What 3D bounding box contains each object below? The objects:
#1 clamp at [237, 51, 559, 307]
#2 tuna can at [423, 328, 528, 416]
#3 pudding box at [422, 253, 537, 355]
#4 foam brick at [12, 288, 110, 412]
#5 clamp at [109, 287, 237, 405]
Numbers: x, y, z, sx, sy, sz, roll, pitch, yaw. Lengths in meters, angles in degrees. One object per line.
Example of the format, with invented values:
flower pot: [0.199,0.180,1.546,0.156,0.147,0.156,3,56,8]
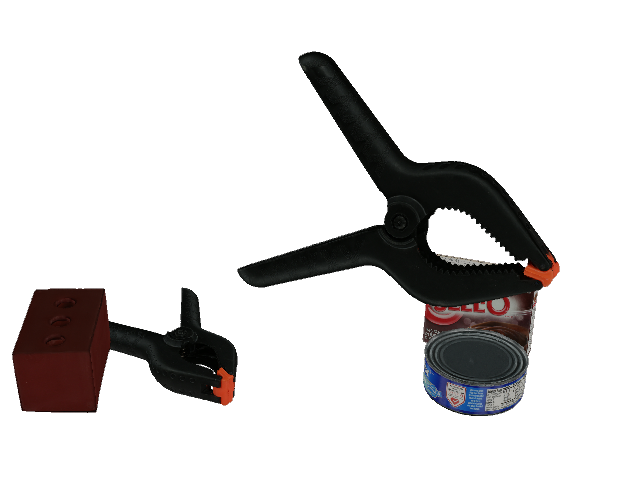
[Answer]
clamp: [0.053,-0.025,0.687,0.210,0.165,0.036,15,16,18]
tuna can: [0.128,0.109,0.889,0.086,0.034,0.086,1,26,-1]
pudding box: [0.166,0.068,1.107,0.114,0.090,0.039,8,21,15]
foam brick: [-0.179,0.076,0.744,0.053,0.051,0.078,0,31,-3]
clamp: [-0.125,0.095,0.989,0.172,0.039,0.120,28,42,35]
